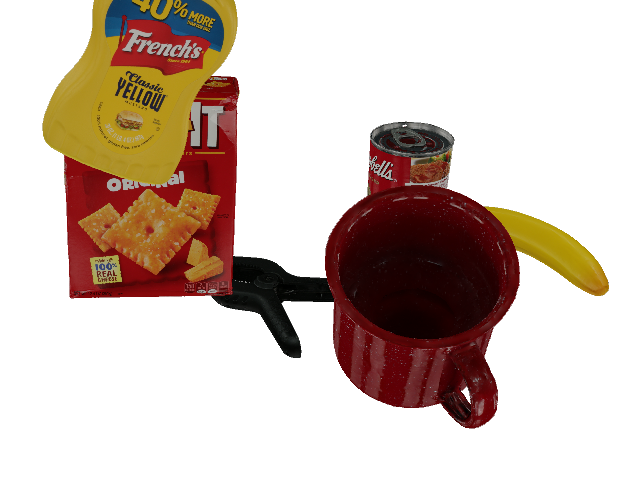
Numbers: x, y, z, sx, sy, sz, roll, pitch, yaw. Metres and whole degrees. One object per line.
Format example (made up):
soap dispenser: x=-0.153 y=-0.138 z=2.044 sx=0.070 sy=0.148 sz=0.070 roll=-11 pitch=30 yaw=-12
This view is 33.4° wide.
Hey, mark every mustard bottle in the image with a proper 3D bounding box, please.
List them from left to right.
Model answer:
mustard bottle: x=-0.110 y=-0.137 z=0.721 sx=0.096 sy=0.192 sz=0.058 roll=20 pitch=21 yaw=-22

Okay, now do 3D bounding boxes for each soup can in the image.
soup can: x=0.073 y=-0.039 z=0.882 sx=0.068 sy=0.102 sz=0.068 roll=1 pitch=28 yaw=-1

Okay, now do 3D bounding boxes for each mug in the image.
mug: x=0.053 y=0.042 z=0.534 sx=0.093 sy=0.117 sz=0.081 roll=-24 pitch=-30 yaw=-16

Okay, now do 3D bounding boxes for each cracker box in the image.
cracker box: x=-0.164 y=-0.051 z=1.043 sx=0.164 sy=0.214 sz=0.072 roll=0 pitch=22 yaw=-9

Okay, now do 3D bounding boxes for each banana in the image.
banana: x=0.194 y=0.004 z=1.048 sx=0.198 sy=0.069 sz=0.037 roll=16 pitch=-30 yaw=27

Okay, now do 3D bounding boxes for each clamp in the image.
clamp: x=-0.059 y=0.062 z=1.192 sx=0.210 sy=0.036 sz=0.164 roll=16 pitch=30 yaw=25
